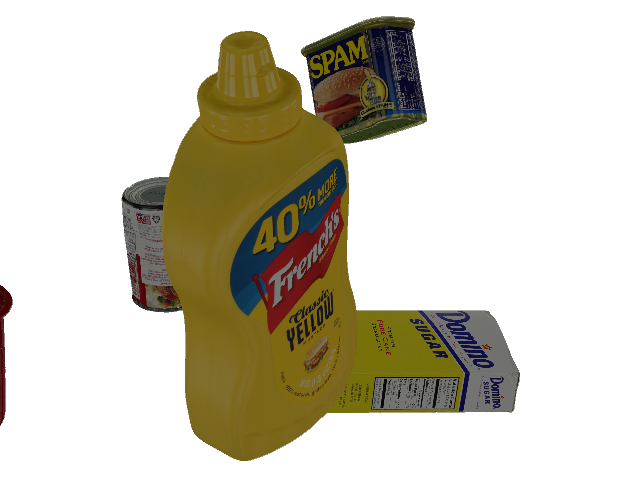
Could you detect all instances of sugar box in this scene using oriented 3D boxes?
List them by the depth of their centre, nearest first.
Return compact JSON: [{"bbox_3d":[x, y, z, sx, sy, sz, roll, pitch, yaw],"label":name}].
[{"bbox_3d":[0.059,0.094,0.844,0.176,0.048,0.093,-2,29,-6],"label":"sugar box"}]

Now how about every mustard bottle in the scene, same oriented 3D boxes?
[{"bbox_3d":[-0.025,0.000,0.461,0.058,0.192,0.096,24,45,31],"label":"mustard bottle"}]

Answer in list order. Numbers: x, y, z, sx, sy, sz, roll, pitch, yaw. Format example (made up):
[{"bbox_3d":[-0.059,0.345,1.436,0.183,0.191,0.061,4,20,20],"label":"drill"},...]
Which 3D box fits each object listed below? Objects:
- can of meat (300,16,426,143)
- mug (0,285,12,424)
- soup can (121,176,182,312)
[{"bbox_3d":[0.036,-0.129,0.884,0.057,0.084,0.102,-6,-5,-43],"label":"can of meat"},{"bbox_3d":[-0.234,0.077,0.622,0.093,0.081,0.117,12,22,19],"label":"mug"},{"bbox_3d":[-0.137,0.003,0.941,0.068,0.102,0.068,-1,25,0],"label":"soup can"}]
